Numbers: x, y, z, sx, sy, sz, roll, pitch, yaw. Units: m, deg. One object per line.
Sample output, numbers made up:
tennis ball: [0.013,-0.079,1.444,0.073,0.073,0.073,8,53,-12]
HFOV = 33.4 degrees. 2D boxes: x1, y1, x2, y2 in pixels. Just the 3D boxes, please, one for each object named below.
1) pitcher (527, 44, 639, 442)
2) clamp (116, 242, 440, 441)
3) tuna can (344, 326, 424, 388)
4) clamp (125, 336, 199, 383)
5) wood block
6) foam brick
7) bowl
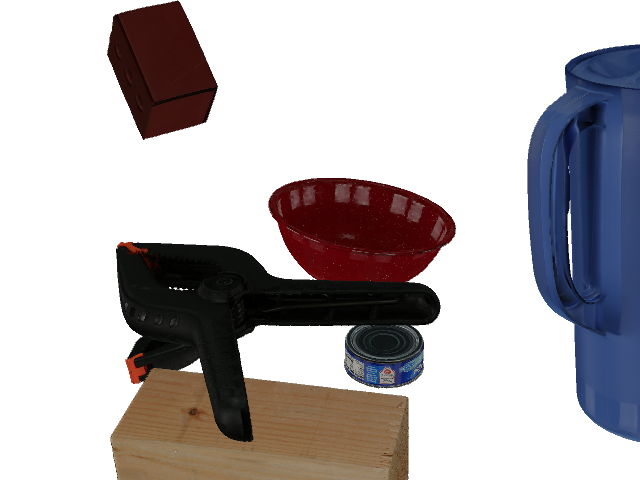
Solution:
pitcher: [0.210,0.004,0.669,0.149,0.243,0.144,3,22,16]
clamp: [-0.045,0.038,0.642,0.164,0.036,0.210,-22,31,-34]
tuna can: [0.068,0.119,1.140,0.086,0.034,0.086,0,29,0]
clamp: [-0.131,0.100,1.135,0.120,0.039,0.171,-7,22,36]
wood block: [-0.041,0.166,0.811,0.206,0.090,0.090,5,31,13]
foam brick: [-0.115,-0.123,0.767,0.051,0.078,0.053,-18,-17,-23]
bowl: [0.033,0.000,0.917,0.162,0.055,0.162,6,23,-3]
